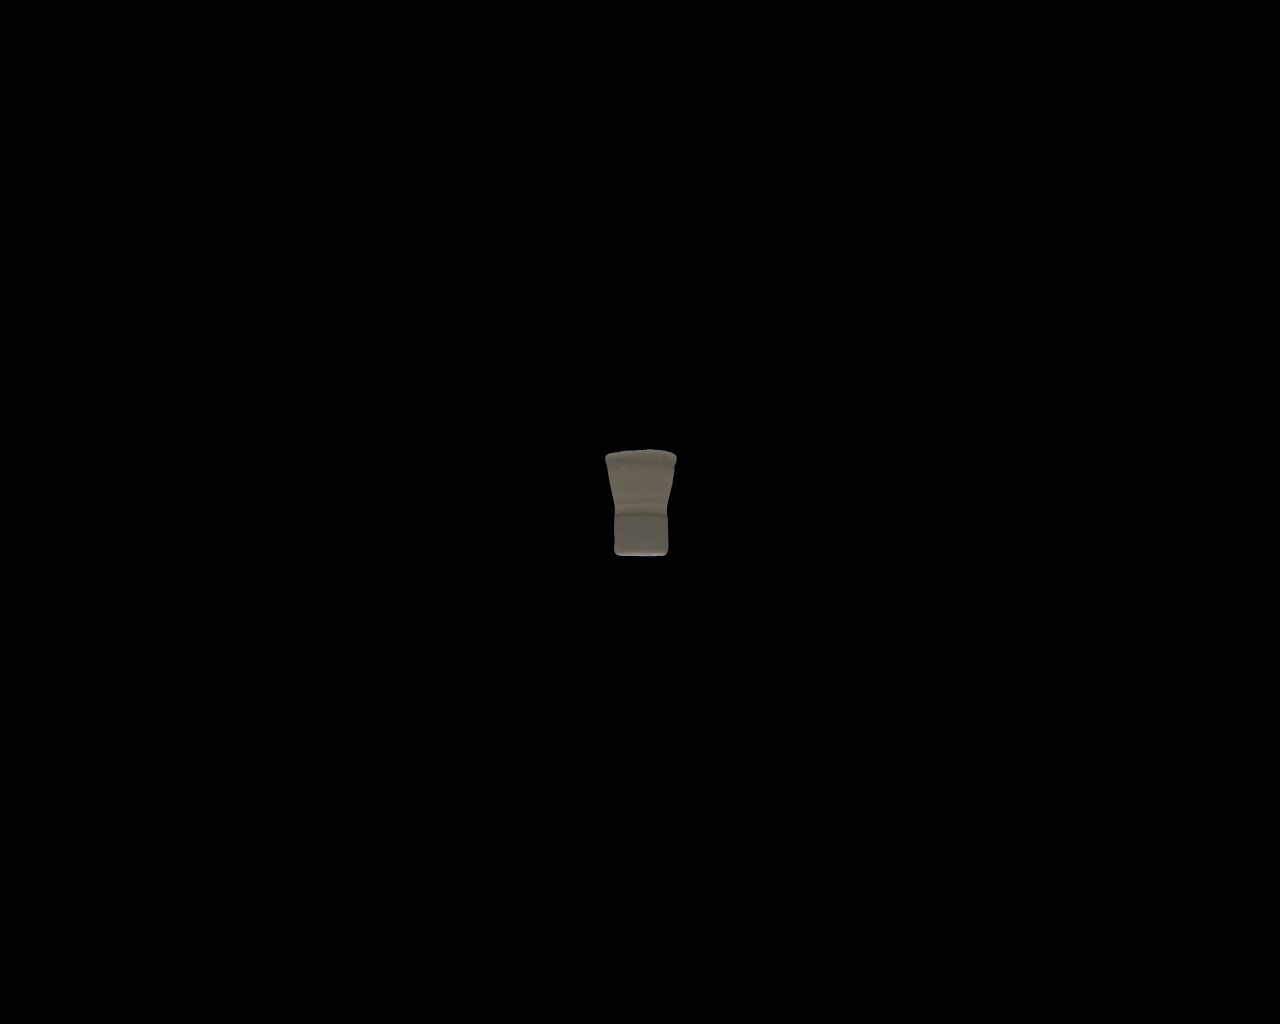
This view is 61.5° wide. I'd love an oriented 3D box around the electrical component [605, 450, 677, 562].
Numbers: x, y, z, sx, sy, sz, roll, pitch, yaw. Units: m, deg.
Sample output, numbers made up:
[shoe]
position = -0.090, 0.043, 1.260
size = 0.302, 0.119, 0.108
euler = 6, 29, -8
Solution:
[electrical component]
position = 0.001, -0.003, 0.650
size = 0.044, 0.065, 0.044
euler = 0, -5, 0
